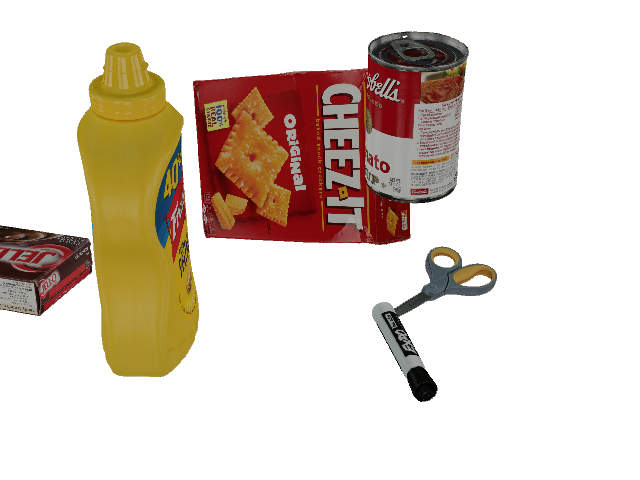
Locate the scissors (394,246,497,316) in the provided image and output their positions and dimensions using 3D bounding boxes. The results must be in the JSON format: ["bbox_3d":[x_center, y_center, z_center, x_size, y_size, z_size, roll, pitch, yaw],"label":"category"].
[{"bbox_3d":[0.122,0.048,1.252,0.201,0.016,0.096,-11,40,-35],"label":"scissors"}]

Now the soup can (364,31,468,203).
[{"bbox_3d":[0.065,-0.086,0.742,0.068,0.102,0.068,0,31,0],"label":"soup can"}]

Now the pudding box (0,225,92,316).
[{"bbox_3d":[-0.267,0.023,0.918,0.114,0.039,0.090,6,24,17],"label":"pudding box"}]

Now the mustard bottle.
[{"bbox_3d":[-0.105,-0.021,0.615,0.058,0.192,0.096,2,33,3],"label":"mustard bottle"}]

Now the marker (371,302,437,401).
[{"bbox_3d":[0.065,0.086,0.835,0.020,0.020,0.121,0,28,-15],"label":"marker"}]

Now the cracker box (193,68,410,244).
[{"bbox_3d":[-0.022,-0.081,1.044,0.214,0.164,0.071,2,9,35],"label":"cracker box"}]
